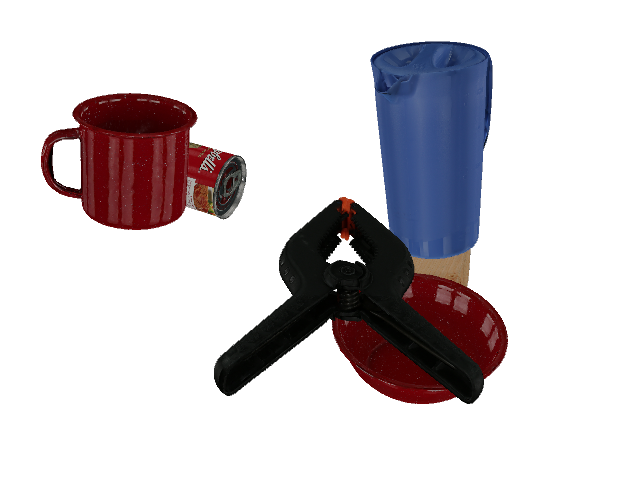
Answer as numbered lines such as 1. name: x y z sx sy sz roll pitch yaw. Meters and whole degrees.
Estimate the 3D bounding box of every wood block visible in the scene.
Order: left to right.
1. wood block: 0.174 0.062 1.623 0.091 0.090 0.206 4 23 11

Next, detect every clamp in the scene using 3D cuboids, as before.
1. clamp: 0.028 0.038 0.722 0.164 0.036 0.210 7 34 5

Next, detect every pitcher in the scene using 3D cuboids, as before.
1. pitcher: 0.139 -0.110 1.264 0.149 0.243 0.145 -4 25 1

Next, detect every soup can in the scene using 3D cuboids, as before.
1. soup can: -0.137 -0.068 1.112 0.102 0.068 0.068 17 5 18

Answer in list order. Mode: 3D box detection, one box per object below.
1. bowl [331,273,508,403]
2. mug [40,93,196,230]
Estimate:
1. bowl: 0.089 0.100 0.992 0.162 0.055 0.162 3 37 -2
2. mug: -0.155 -0.059 0.819 0.117 0.081 0.093 -4 28 -19
